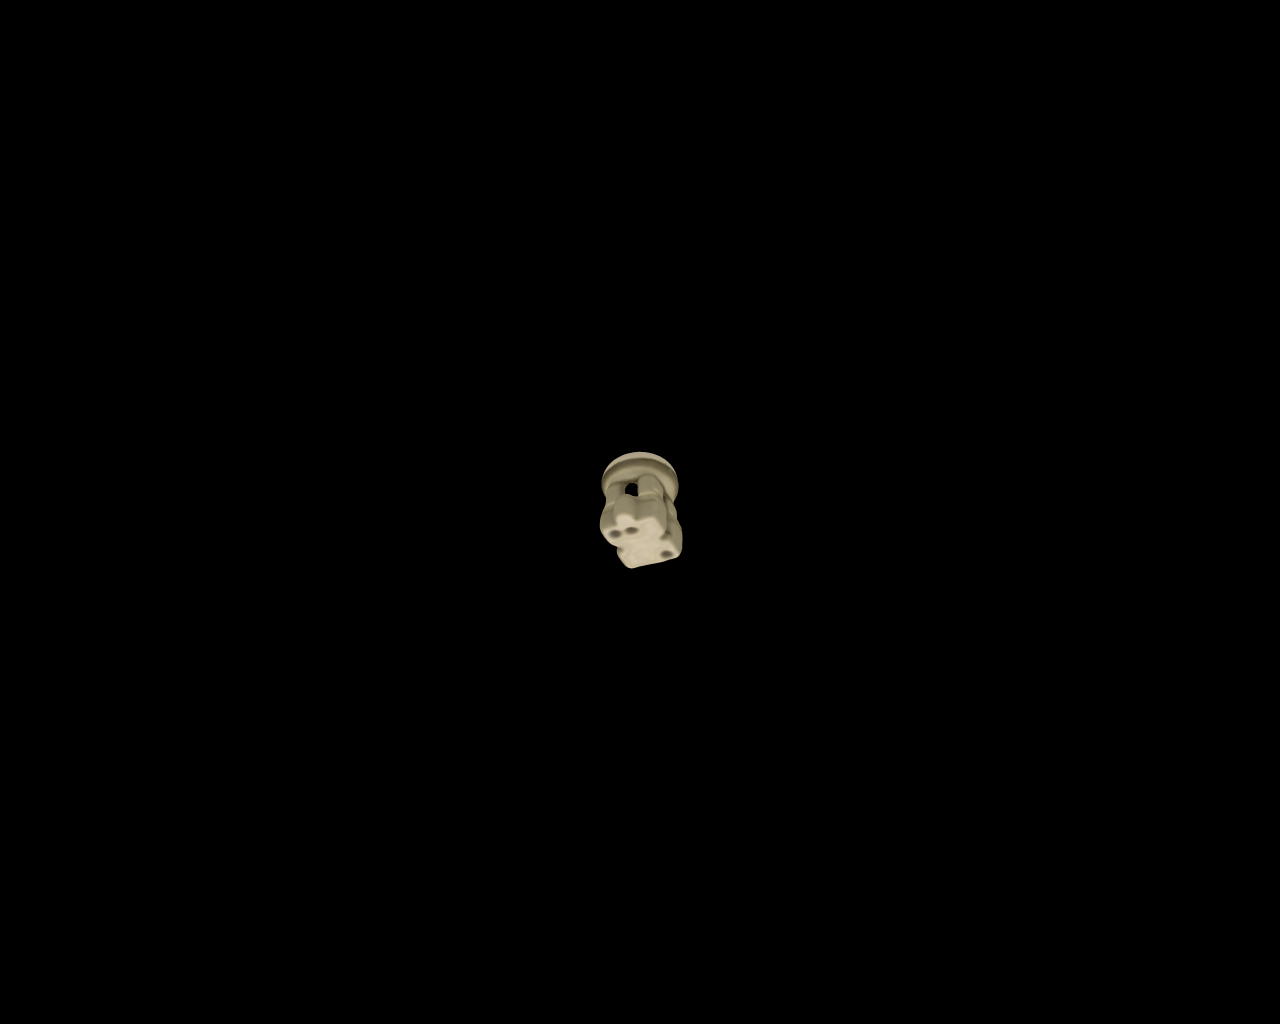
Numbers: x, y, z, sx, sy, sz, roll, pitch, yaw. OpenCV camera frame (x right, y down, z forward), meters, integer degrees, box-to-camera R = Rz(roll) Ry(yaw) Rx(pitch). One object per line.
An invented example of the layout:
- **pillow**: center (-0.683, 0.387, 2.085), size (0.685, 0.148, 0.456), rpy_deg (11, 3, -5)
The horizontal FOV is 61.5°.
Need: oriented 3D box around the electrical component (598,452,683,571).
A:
- **electrical component**: center (0.001, -0.003, 0.650), size (0.048, 0.055, 0.066), rpy_deg (-14, -42, 17)
